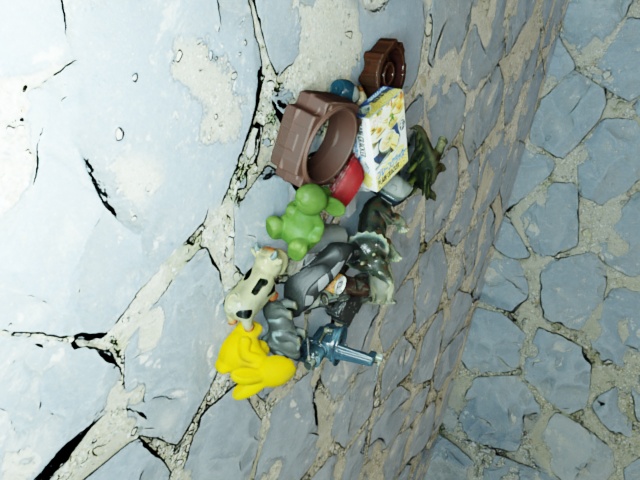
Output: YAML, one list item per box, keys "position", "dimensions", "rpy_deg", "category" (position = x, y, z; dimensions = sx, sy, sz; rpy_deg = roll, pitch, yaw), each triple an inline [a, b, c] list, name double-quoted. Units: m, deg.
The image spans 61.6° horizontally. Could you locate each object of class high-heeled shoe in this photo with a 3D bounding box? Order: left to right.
- position: [-0.004, 0.100, 1.355]
  dimensions: [0.145, 0.086, 0.248]
  rpy_deg: [-21, 152, -37]
  category: "high-heeled shoe"

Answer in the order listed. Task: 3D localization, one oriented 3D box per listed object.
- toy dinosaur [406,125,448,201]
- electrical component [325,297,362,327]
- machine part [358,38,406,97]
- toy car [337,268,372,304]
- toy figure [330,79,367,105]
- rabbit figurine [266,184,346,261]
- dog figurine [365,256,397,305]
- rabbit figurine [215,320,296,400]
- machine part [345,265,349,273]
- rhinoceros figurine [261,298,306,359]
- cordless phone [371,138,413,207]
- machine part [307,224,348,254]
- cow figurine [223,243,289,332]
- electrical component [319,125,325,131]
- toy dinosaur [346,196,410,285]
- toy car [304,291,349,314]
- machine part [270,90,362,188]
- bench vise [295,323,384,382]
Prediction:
- position: [0.333, -0.245, 1.704]
  dimensions: [0.198, 0.105, 0.470]
  rpy_deg: [-69, 153, -24]
  category: "toy dinosaur"
- position: [0.081, 0.185, 1.625]
  dimensions: [0.134, 0.058, 0.114]
  rpy_deg: [-62, 151, -13]
  category: "electrical component"
- position: [0.167, -0.434, 1.407]
  dimensions: [0.179, 0.056, 0.179]
  rpy_deg: [-37, 137, -45]
  category: "machine part"
- position: [0.096, 0.130, 1.511]
  dimensions: [0.202, 0.053, 0.089]
  rpy_deg: [17, 55, -56]
  category: "toy car"
- position: [0.077, -0.349, 1.311]
  dimensions: [0.064, 0.058, 0.154]
  rpy_deg: [-55, 156, 18]
  category: "toy figure"
- position: [-0.019, -0.056, 1.183]
  dimensions: [0.159, 0.121, 0.170]
  rpy_deg: [-25, 154, -32]
  category: "rabbit figurine"
- position: [0.188, 0.114, 1.740]
  dimensions: [0.172, 0.121, 0.190]
  rpy_deg: [146, -53, -72]
  category: "dog figurine"
- position: [-0.141, 0.274, 1.201]
  dimensions: [0.162, 0.173, 0.121]
  rpy_deg: [-42, 143, -46]
  category: "rabbit figurine"
- position: [0.087, 0.065, 1.586]
  dimensions: [0.139, 0.039, 0.084]
  rpy_deg: [-52, 153, -31]
  category: "machine part"
- position: [-0.095, 0.235, 1.321]
  dimensions: [0.073, 0.112, 0.190]
  rpy_deg: [-70, 153, -68]
  category: "rhinoceros figurine"
- position: [0.214, -0.199, 1.512]
  dimensions: [0.184, 0.147, 0.088]
  rpy_deg: [-54, 166, 0]
  category: "cordless phone"
- position: [-0.003, -0.004, 1.360]
  dimensions: [0.243, 0.079, 0.079]
  rpy_deg: [-3, 110, -59]
  category: "machine part"
- position: [-0.140, 0.093, 1.191]
  dimensions: [0.195, 0.086, 0.127]
  rpy_deg: [-52, 151, -28]
  category: "cow figurine"
- position: [-0.010, -0.287, 1.237]
  dimensions: [0.063, 0.021, 0.093]
  rpy_deg: [-46, 143, -35]
  category: "electrical component"
- position: [0.167, -0.044, 1.566]
  dimensions: [0.192, 0.131, 0.405]
  rpy_deg: [47, 44, -47]
  category: "toy dinosaur"
- position: [0.012, 0.162, 1.480]
  dimensions: [0.201, 0.073, 0.056]
  rpy_deg: [-2, 70, -59]
  category: "toy car"
- position: [-0.004, -0.220, 1.188]
  dimensions: [0.201, 0.087, 0.200]
  rpy_deg: [-17, 132, -55]
  category: "machine part"
- position: [0.054, 0.307, 1.491]
  dimensions: [0.223, 0.241, 0.128]
  rpy_deg: [-18, 120, -73]
  category: "bench vise"
